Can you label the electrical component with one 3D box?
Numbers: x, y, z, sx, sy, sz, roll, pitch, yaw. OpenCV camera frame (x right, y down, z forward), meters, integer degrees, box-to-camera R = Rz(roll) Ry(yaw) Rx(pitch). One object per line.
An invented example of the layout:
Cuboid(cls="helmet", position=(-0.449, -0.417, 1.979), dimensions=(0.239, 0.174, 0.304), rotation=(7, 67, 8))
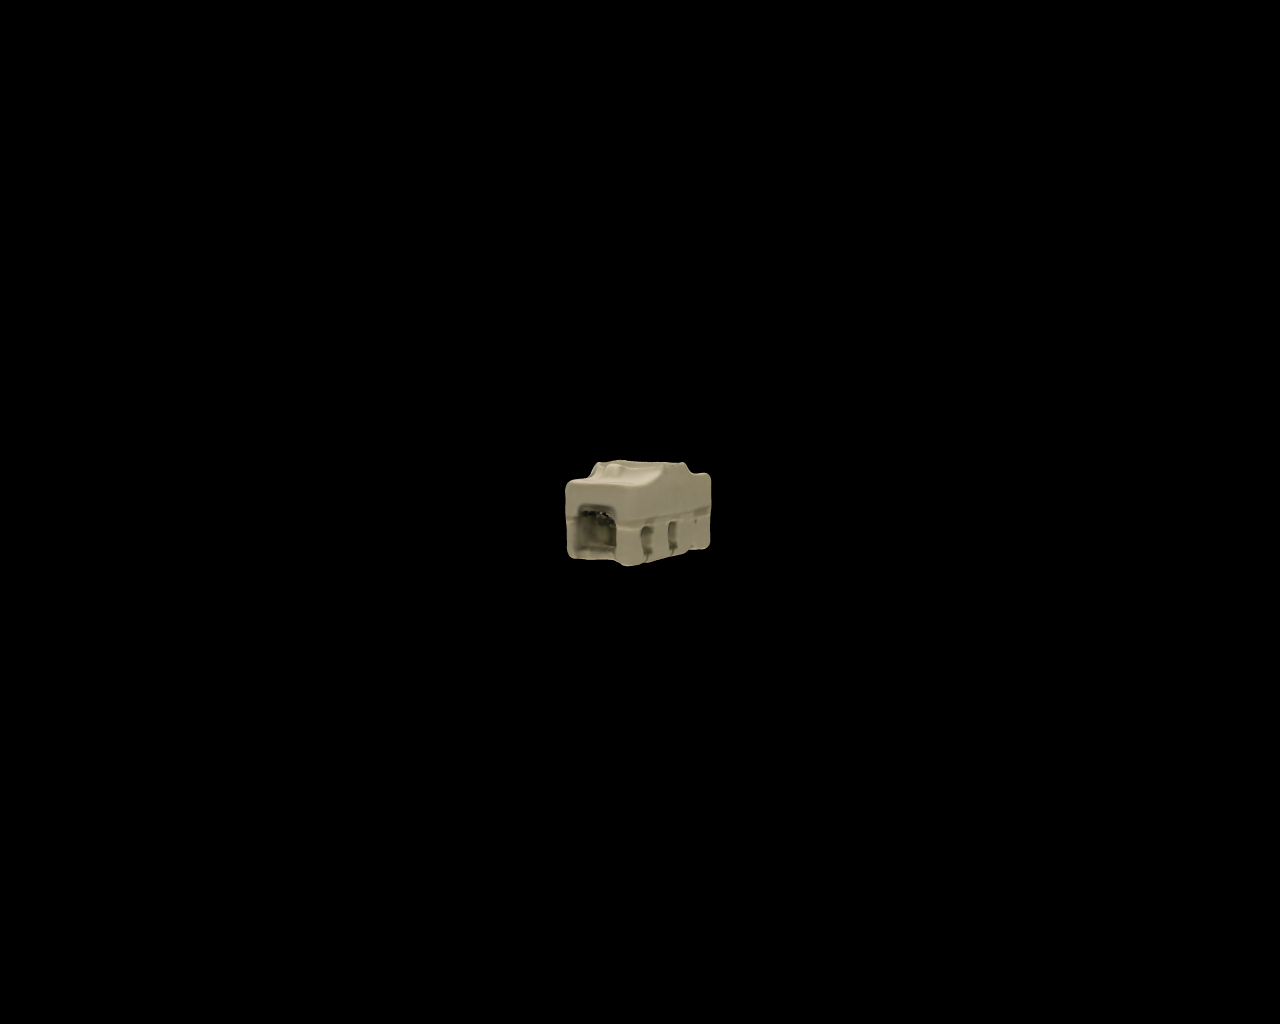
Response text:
Cuboid(cls="electrical component", position=(0.001, -0.003, 0.650), dimensions=(0.050, 0.055, 0.089), rotation=(5, 9, 35))
